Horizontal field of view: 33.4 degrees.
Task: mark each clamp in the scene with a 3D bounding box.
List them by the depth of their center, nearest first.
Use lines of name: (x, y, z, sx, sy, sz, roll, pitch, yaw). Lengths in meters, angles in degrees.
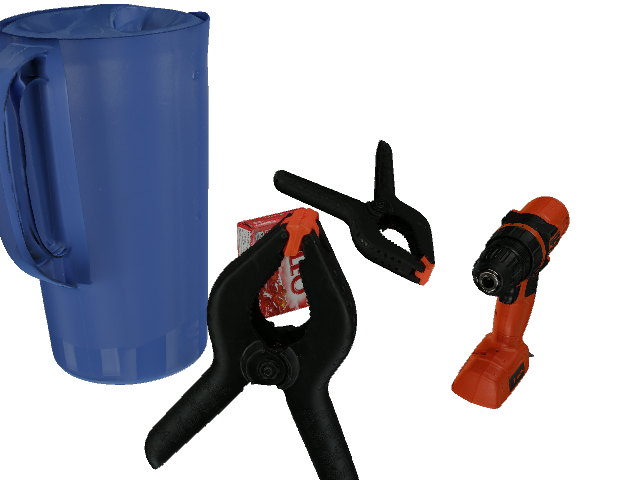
clamp: (-0.035, 0.065, 0.570, 0.120, 0.171, 0.039, 3, 18, 0)
clamp: (0.053, -0.029, 1.219, 0.164, 0.210, 0.036, -14, -38, -25)

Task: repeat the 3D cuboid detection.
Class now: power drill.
power drill: (0.177, 0.064, 1.016, 0.057, 0.188, 0.184, 23, 30, 22)

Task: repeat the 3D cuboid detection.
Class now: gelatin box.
gelatin box: (-0.036, 0.020, 0.952, 0.073, 0.089, 0.030, -13, 22, -35)

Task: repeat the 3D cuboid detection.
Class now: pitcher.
pitcher: (-0.140, -0.029, 0.701, 0.149, 0.243, 0.145, -7, 21, -16)
